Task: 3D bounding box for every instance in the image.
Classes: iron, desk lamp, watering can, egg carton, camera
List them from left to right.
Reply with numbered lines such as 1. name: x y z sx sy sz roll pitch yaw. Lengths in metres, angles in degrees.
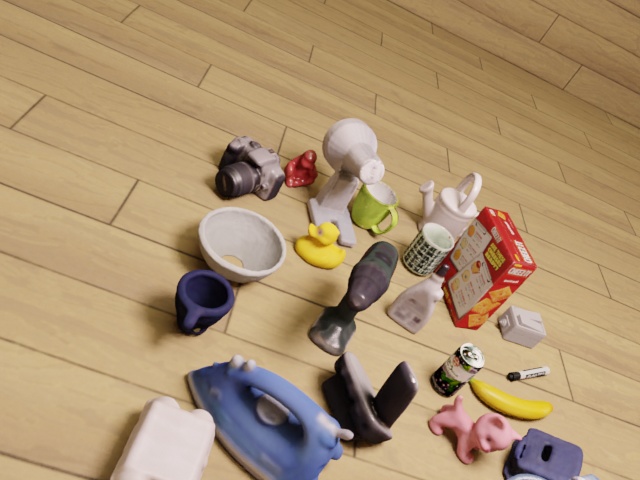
1. egg carton: -0.199 0.280 0.743 0.107 0.069 0.150 24 39 -9
2. camera: -0.161 -0.153 1.215 0.143 0.100 0.137 44 40 16
3. iron: -0.074 0.238 0.814 0.258 0.141 0.119 37 39 7
4. desk lamp: 0.061 -0.131 1.246 0.118 0.213 0.203 10 43 -24
5. watering can: 0.319 -0.082 1.378 0.173 0.194 0.100 9 43 -25

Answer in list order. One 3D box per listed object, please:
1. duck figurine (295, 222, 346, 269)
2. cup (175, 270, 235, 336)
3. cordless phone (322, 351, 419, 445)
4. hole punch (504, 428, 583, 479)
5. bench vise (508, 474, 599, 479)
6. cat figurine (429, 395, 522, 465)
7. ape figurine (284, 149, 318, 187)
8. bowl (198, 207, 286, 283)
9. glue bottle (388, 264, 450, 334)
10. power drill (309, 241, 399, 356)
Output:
1. duck figurine: 0.011 0.004 1.169 0.104 0.086 0.077 26 38 -6
2. cup: -0.195 0.117 0.903 0.092 0.095 0.118 26 38 -6
3. cordless phone: 0.090 0.224 0.901 0.094 0.185 0.147 -1 48 -34
4. hole punch: 0.389 0.386 0.997 0.101 0.091 0.109 39 39 10
5. bench vise: 0.356 0.393 0.864 0.208 0.219 0.121 -10 53 -40
6. cat figurine: 0.269 0.317 0.973 0.127 0.117 0.067 42 40 14
7. ape figurine: -0.037 -0.170 1.321 0.078 0.092 0.076 25 39 -7
8. bowl: -0.151 0.021 1.053 0.168 0.074 0.167 18 40 -16
9. glue bottle: 0.202 0.107 1.113 0.078 0.173 0.037 36 38 7
10. power drill: 0.062 0.104 0.995 0.075 0.208 0.230 33 38 3
